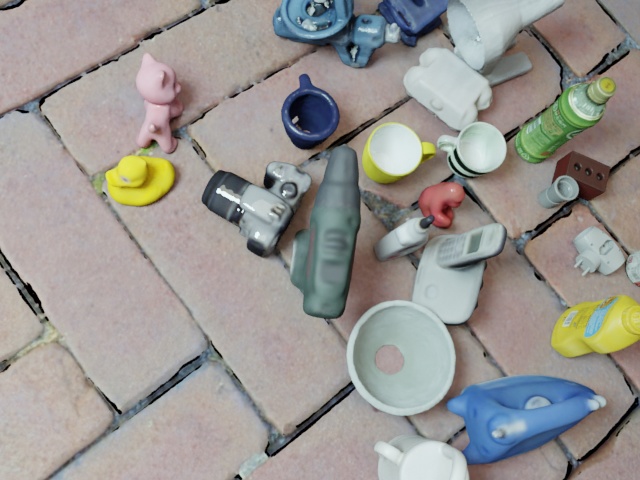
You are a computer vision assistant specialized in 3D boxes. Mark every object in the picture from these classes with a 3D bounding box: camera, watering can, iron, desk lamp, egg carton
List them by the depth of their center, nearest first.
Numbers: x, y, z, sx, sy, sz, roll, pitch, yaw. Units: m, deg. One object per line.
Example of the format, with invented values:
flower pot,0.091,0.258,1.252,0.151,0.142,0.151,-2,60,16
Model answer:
watering can,0.157,0.325,0.776,0.173,0.194,0.101,10,74,-7
iron,0.331,0.256,0.851,0.258,0.141,0.118,-12,78,-12
camera,-0.101,-0.067,0.879,0.137,0.100,0.143,29,73,-1
desk lamp,0.298,-0.349,0.961,0.203,0.213,0.118,-24,81,-14
egg carton,0.223,-0.263,1.001,0.150,0.069,0.107,38,73,1

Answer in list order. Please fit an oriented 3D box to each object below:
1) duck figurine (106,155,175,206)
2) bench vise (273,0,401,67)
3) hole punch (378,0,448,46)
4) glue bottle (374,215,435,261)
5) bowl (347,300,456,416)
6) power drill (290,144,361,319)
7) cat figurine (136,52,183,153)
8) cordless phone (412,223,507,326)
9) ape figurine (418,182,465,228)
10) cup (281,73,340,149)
duck figurine,-0.273,-0.100,0.866,0.105,0.086,0.077,-20,80,-14
bench vise,0.034,-0.384,0.921,0.207,0.219,0.121,-2,76,-10
hole punch,0.172,-0.424,1.022,0.101,0.091,0.108,-35,84,-16
glue bottle,0.138,-0.008,0.868,0.078,0.173,0.037,-20,80,-14
bowl,0.115,0.178,0.868,0.167,0.074,0.167,2,76,-9
power drill,0.008,0.003,0.824,0.075,0.208,0.230,7,75,-8
cat figurine,-0.251,-0.215,0.882,0.067,0.117,0.128,5,75,-8
cordless phone,0.213,0.050,0.860,0.094,0.185,0.148,16,74,-5
ape figurine,0.206,-0.066,0.937,0.076,0.092,0.078,39,73,2
cup,-0.023,-0.199,0.929,0.092,0.095,0.118,-8,77,-11
